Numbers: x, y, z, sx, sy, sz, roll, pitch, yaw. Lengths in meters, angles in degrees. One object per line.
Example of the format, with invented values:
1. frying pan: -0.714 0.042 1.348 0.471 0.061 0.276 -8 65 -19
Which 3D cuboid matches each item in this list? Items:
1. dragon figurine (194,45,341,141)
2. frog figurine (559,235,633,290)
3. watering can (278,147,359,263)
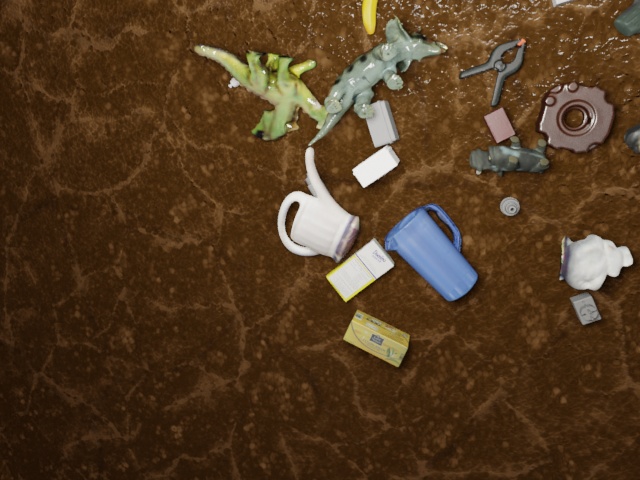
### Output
1. dragon figurine: -0.141 -0.384 1.390 0.410 0.124 0.239 9 112 6
2. frog figurine: 0.679 0.057 1.266 0.159 0.122 0.138 4 83 24
3. watering can: 0.004 -0.069 1.381 0.225 0.106 0.339 25 131 4
